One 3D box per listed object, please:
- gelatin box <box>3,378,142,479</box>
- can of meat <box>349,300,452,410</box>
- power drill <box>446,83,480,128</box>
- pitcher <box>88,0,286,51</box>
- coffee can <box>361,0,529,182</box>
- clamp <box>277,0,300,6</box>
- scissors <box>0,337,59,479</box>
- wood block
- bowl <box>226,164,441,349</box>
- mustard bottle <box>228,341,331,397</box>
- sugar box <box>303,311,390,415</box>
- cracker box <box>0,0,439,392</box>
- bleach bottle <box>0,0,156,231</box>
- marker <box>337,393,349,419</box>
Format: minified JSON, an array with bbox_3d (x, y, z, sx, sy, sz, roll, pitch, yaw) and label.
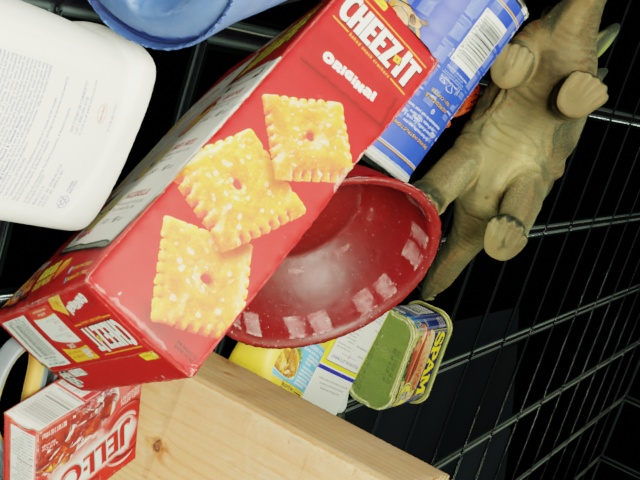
[{"bbox_3d":[-0.140,0.114,0.614,0.089,0.030,0.073,-32,139,-52],"label":"gelatin box"},{"bbox_3d":[0.077,0.112,1.041,0.083,0.058,0.102,1,110,-60],"label":"can of meat"},{"bbox_3d":[0.093,-0.174,0.827,0.184,0.057,0.188,-25,136,-59],"label":"power drill"},{"bbox_3d":[0.002,-0.189,0.502,0.242,0.149,0.145,-32,141,-41],"label":"pitcher"},{"bbox_3d":[0.056,-0.122,0.715,0.140,0.103,0.102,-54,154,3],"label":"coffee can"},{"bbox_3d":[0.015,-0.225,0.653,0.209,0.036,0.164,-49,152,-30],"label":"clamp"},{"bbox_3d":[-0.170,0.138,0.635,0.096,0.016,0.202,-29,136,-52],"label":"scissors"},{"bbox_3d":[-0.037,0.145,0.674,0.090,0.206,0.091,14,99,-64],"label":"wood block"},{"bbox_3d":[-0.005,0.001,0.702,0.162,0.055,0.162,-15,141,-13],"label":"bowl"},{"bbox_3d":[-0.038,0.099,0.805,0.191,0.058,0.096,-61,154,-9],"label":"mustard bottle"},{"bbox_3d":[0.010,0.082,0.900,0.176,0.048,0.093,-60,154,-4],"label":"sugar box"},{"bbox_3d":[-0.054,-0.022,0.551,0.072,0.164,0.213,46,62,-14],"label":"cracker box"},{"bbox_3d":[-0.170,-0.069,0.407,0.250,0.068,0.102,17,97,-62],"label":"bleach bottle"},{"bbox_3d":[0.020,0.131,0.988,0.020,0.020,0.121,-34,140,-48],"label":"marker"}]
